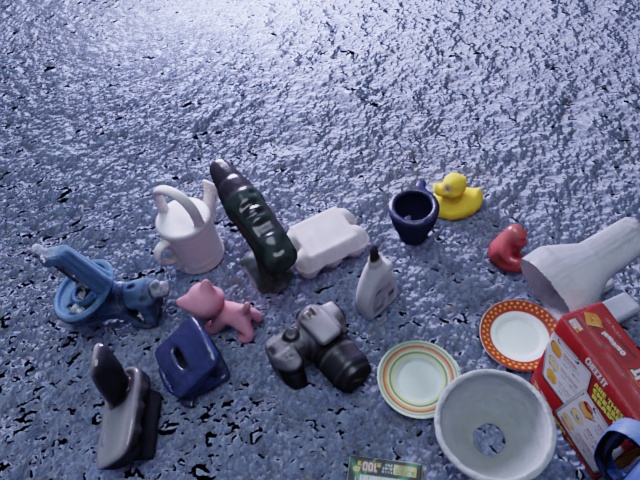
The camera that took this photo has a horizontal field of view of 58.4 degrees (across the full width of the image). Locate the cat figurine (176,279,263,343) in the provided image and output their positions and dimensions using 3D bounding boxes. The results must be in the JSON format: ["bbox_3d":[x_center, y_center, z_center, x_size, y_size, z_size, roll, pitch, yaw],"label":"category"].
[{"bbox_3d":[-0.171,0.112,0.971,0.127,0.118,0.067,9,55,13],"label":"cat figurine"}]

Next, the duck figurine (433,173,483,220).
[{"bbox_3d":[0.260,-0.091,1.092,0.104,0.086,0.077,-5,53,3],"label":"duck figurine"}]

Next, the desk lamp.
[{"bbox_3d":[0.406,0.064,0.878,0.203,0.214,0.117,-25,54,-11],"label":"desk lamp"}]

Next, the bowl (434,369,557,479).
[{"bbox_3d":[0.247,0.277,0.825,0.167,0.075,0.167,-3,53,4],"label":"bowl"}]

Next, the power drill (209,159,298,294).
[{"bbox_3d":[-0.112,-0.008,0.997,0.076,0.209,0.229,-31,56,-16],"label":"power drill"}]

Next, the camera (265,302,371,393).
[{"bbox_3d":[0.004,0.181,0.910,0.143,0.101,0.136,-34,57,-18],"label":"camera"}]

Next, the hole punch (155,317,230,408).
[{"bbox_3d":[-0.212,0.198,0.929,0.101,0.091,0.108,-30,56,-15],"label":"hole punch"}]

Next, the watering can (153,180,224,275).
[{"bbox_3d":[-0.243,-0.036,1.042,0.100,0.194,0.173,4,54,10],"label":"watering can"}]

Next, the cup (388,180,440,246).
[{"bbox_3d":[0.175,-0.045,1.062,0.091,0.095,0.118,11,55,15],"label":"cup"}]

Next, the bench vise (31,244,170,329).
[{"bbox_3d":[-0.369,0.064,0.966,0.207,0.220,0.121,-17,53,-6],"label":"bench vise"}]

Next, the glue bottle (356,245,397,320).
[{"bbox_3d":[0.092,0.062,0.943,0.078,0.173,0.037,-38,58,-20],"label":"glue bottle"}]

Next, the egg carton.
[{"bbox_3d":[0.010,0.004,1.061,0.150,0.069,0.107,-26,55,-13],"label":"egg carton"}]

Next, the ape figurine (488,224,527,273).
[{"bbox_3d":[0.337,0.009,1.004,0.076,0.092,0.078,18,57,19],"label":"ape figurine"}]

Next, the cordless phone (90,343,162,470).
[{"bbox_3d":[-0.309,0.246,0.845,0.094,0.185,0.147,-9,53,0],"label":"cordless phone"}]
